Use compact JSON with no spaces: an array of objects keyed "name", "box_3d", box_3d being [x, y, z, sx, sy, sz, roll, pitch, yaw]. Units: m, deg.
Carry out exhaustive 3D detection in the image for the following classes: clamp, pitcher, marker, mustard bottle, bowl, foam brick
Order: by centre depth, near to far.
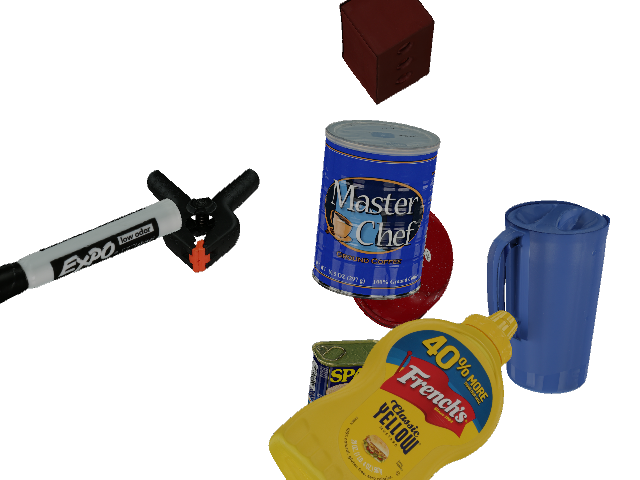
[{"name":"marker","box_3d":[-0.129,0.006,0.565,0.120,0.020,0.020,-25,13,-31]},{"name":"mustard bottle","box_3d":[0.064,0.108,0.703,0.191,0.096,0.058,-38,-7,-27]},{"name":"foam brick","box_3d":[0.050,-0.152,0.810,0.053,0.051,0.078,-31,-19,-8]},{"name":"clamp","box_3d":[-0.113,-0.028,1.106,0.120,0.039,0.171,-11,38,-7]},{"name":"bowl","box_3d":[0.101,0.019,1.210,0.161,0.162,0.055,0,-6,-43]},{"name":"pitcher","box_3d":[0.298,0.078,1.414,0.149,0.243,0.145,4,21,12]}]

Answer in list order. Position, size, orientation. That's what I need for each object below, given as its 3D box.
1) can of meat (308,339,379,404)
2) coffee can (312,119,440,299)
[{"name":"can of meat","box_3d":[0.036,0.178,1.361,0.102,0.084,0.057,0,24,-17]},{"name":"coffee can","box_3d":[0.049,-0.030,0.970,0.103,0.140,0.103,5,19,-2]}]
